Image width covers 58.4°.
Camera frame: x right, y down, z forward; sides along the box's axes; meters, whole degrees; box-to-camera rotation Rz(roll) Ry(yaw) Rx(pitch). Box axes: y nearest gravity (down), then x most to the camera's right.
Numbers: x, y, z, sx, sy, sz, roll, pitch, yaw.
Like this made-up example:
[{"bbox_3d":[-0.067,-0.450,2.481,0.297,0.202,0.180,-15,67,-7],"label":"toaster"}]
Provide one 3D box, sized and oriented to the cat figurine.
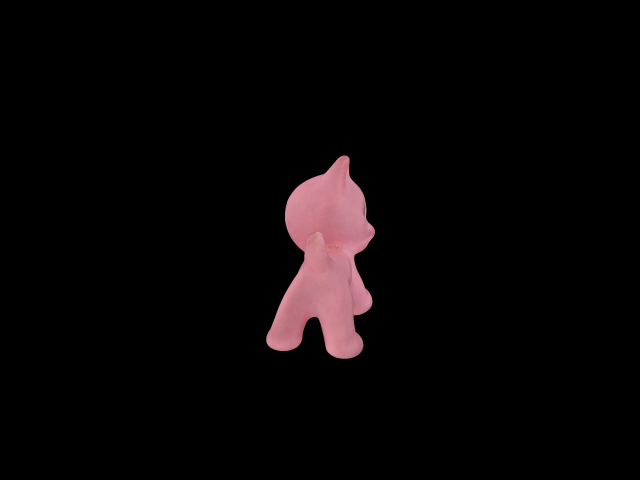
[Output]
[{"bbox_3d":[0.004,0.001,0.400,0.067,0.118,0.128,2,19,7],"label":"cat figurine"}]
